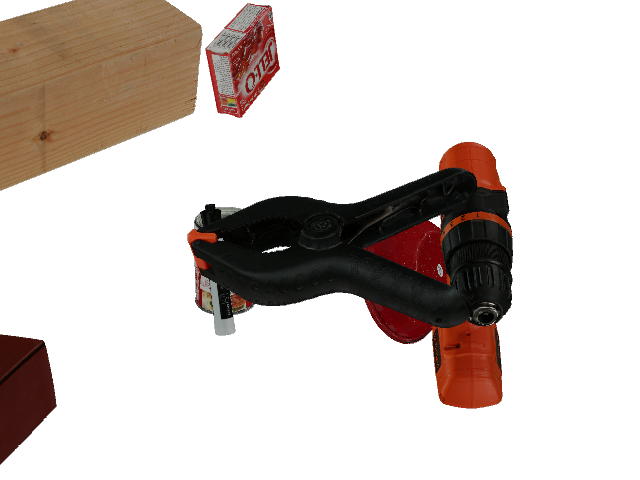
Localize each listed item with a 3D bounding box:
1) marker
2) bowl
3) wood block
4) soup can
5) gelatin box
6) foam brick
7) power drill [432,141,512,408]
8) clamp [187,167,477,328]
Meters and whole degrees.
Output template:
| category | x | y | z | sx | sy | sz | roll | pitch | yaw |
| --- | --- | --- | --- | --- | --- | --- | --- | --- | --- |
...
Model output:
| category | x | y | z | sx | sy | sz | roll | pitch | yaw |
| --- | --- | --- | --- | --- | --- | --- | --- | --- | --- |
| marker | -0.094 | 0.027 | 0.977 | 0.020 | 0.121 | 0.020 | -6 | 10 | 1 |
| bowl | 0.116 | 0.038 | 1.234 | 0.055 | 0.162 | 0.161 | -10 | -7 | 40 |
| wood block | -0.203 | -0.126 | 0.854 | 0.090 | 0.091 | 0.205 | 37 | 46 | 27 |
| soup can | -0.105 | 0.022 | 1.175 | 0.068 | 0.102 | 0.068 | 1 | 26 | -1 |
| gelatin box | -0.072 | -0.173 | 1.021 | 0.030 | 0.073 | 0.089 | 14 | 46 | 21 |
| foam brick | -0.213 | 0.101 | 0.678 | 0.053 | 0.051 | 0.078 | 6 | 29 | 22 |
| power drill | 0.119 | 0.043 | 0.834 | 0.057 | 0.188 | 0.184 | 1 | 41 | 4 |
| clamp | 0.009 | 0.010 | 0.601 | 0.171 | 0.039 | 0.120 | -10 | 34 | 8 |
